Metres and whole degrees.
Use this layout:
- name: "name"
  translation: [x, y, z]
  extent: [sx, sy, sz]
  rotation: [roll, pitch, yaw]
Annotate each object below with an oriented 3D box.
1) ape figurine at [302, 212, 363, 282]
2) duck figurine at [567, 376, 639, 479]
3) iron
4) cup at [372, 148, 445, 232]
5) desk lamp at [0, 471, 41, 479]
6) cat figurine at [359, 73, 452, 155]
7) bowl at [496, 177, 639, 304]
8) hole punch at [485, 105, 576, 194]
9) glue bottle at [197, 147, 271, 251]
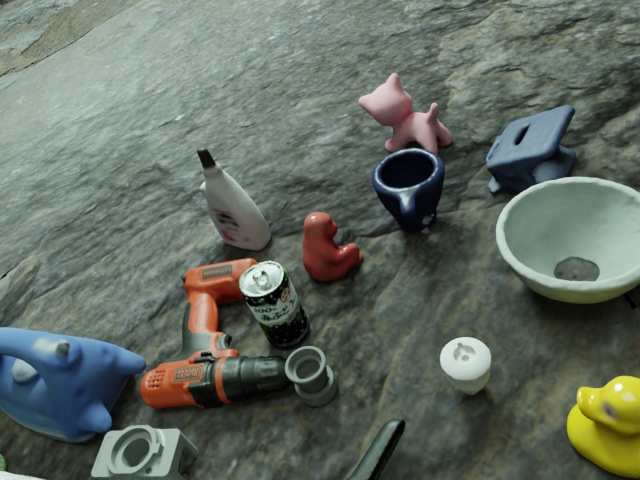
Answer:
- name: "ape figurine"
  translation: [0.007, 0.003, 0.729]
  extent: [0.076, 0.092, 0.077]
  rotation: [-31, 43, -10]
- name: "duck figurine"
  translation: [0.265, 0.149, 0.482]
  extent: [0.104, 0.086, 0.077]
  rotation: [4, 48, 25]
- name: "iron"
  translation: [-0.348, 0.149, 0.685]
  extent: [0.257, 0.142, 0.119]
  rotation: [2, 48, 23]
- name: "cup"
  translation: [0.119, -0.047, 0.733]
  extent: [0.091, 0.095, 0.117]
  rotation: [-8, 44, 14]
- name: "desk lamp"
  translation: [-0.225, 0.286, 0.444]
  extent: [0.117, 0.214, 0.203]
  rotation: [1, 47, 23]
- name: "cat figurine"
  translation: [0.126, -0.190, 0.857]
  extent: [0.127, 0.118, 0.067]
  rotation: [21, 57, 36]
- name: "bowl"
  translation: [0.279, 0.011, 0.625]
  extent: [0.167, 0.075, 0.167]
  rotation: [-11, 44, 11]
- name: "hole punch"
  translation: [0.273, -0.120, 0.748]
  extent: [0.100, 0.091, 0.109]
  rotation: [14, 53, 32]
- name: "glue bottle"
  translation: [-0.128, -0.057, 0.783]
  extent: [0.077, 0.173, 0.037]
  rotation: [8, 50, 29]
